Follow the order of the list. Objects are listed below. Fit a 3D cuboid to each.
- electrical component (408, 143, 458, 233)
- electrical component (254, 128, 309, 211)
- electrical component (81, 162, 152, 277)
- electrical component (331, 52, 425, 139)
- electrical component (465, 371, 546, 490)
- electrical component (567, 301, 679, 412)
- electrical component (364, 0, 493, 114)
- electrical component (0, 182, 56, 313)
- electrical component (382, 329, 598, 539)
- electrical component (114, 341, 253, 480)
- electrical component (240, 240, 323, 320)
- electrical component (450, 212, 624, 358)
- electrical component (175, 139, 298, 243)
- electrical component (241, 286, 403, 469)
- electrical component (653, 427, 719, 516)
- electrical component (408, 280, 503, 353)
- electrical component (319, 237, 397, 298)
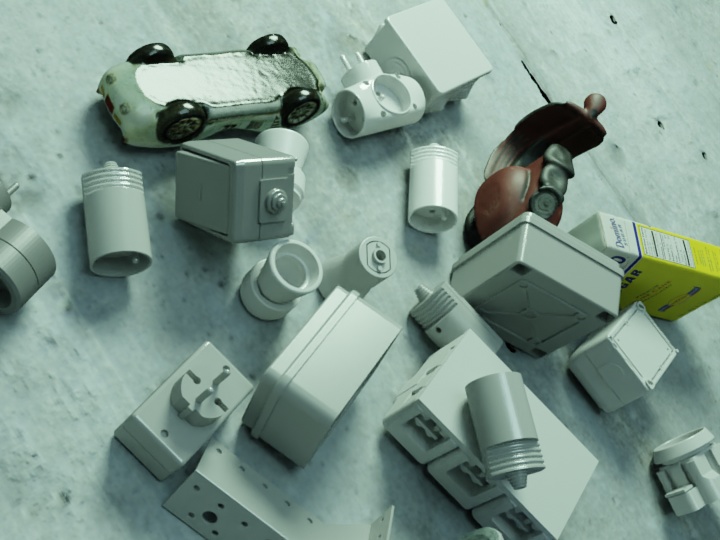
[{"bbox_3d":[0.065,-0.078,0.955,0.043,0.043,0.081,20,55,-24],"label":"electrical component"},{"bbox_3d":[-0.065,-0.079,0.864,0.045,0.045,0.055,20,55,-25],"label":"electrical component"},{"bbox_3d":[-0.174,-0.040,0.767,0.043,0.043,0.081,4,62,-33],"label":"electrical component"},{"bbox_3d":[0.009,-0.161,0.963,0.077,0.044,0.079,-20,77,-40],"label":"electrical component"},{"bbox_3d":[0.107,0.120,0.785,0.043,0.043,0.081,4,63,-33],"label":"electrical component"},{"bbox_3d":[0.239,0.077,0.979,0.061,0.061,0.096,53,40,2],"label":"electrical component"},{"bbox_3d":[0.064,-0.201,1.021,0.100,0.048,0.099,-31,84,-42],"label":"electrical component"},{"bbox_3d":[-0.255,-0.042,0.706,0.138,0.052,0.073,42,49,-8],"label":"electrical component"},{"bbox_3d":[0.101,0.136,0.844,0.150,0.062,0.089,46,48,-4],"label":"electrical component"},{"bbox_3d":[-0.109,0.087,0.717,0.047,0.076,0.083,46,48,-4],"label":"electrical component"},{"bbox_3d":[-0.060,0.009,0.810,0.045,0.055,0.045,17,56,-26],"label":"electrical component"},{"bbox_3d":[0.148,0.016,0.915,0.109,0.109,0.056,28,54,-19],"label":"electrical component"},{"bbox_3d":[-0.091,-0.058,0.792,0.061,0.096,0.061,-9,111,-38],"label":"electrical component"},{"bbox_3d":[-0.028,0.075,0.775,0.057,0.078,0.113,35,48,6],"label":"electrical component"},{"bbox_3d":[0.298,0.177,0.961,0.078,0.058,0.057,-18,78,-40],"label":"electrical component"},{"bbox_3d":[0.076,0.044,0.892,0.081,0.043,0.043,47,48,-3],"label":"electrical component"},{"bbox_3d":[0.000,0.000,0.848,0.044,0.065,0.044,13,64,-27],"label":"electrical component"}]
